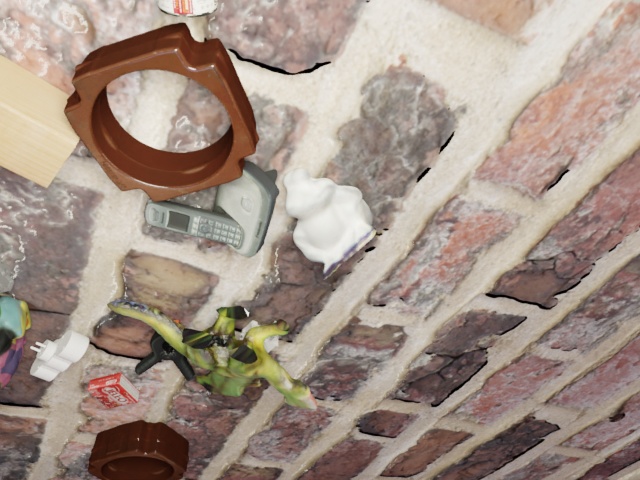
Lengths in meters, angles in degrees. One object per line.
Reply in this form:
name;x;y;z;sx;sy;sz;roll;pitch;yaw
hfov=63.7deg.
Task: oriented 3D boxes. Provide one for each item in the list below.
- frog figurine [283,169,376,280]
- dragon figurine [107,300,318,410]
frog figurine;0.002;-0.040;0.803;0.160;0.125;0.135;48;129;2
dragon figurine;-0.195;0.234;0.977;0.410;0.125;0.237;16;131;2
